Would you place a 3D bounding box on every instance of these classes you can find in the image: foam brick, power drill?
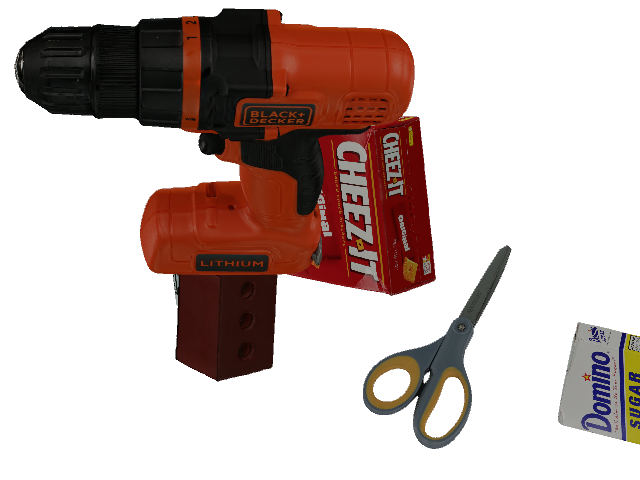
[{"bbox_3d":[-0.067,0.051,0.754,0.052,0.078,0.051,-9,17,-41],"label":"foam brick"},{"bbox_3d":[-0.057,-0.045,0.556,0.184,0.057,0.188,1,-27,-9],"label":"power drill"}]

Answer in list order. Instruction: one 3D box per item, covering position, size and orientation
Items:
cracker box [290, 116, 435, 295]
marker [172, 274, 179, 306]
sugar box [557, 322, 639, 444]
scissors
[{"bbox_3d":[0.010,-0.042,1.080,0.071,0.164,0.214,-19,18,-37],"label":"cracker box"},{"bbox_3d":[-0.157,0.016,1.179,0.020,0.121,0.020,-4,23,1],"label":"marker"},{"bbox_3d":[0.309,0.140,0.959,0.176,0.093,0.048,11,23,14],"label":"sugar box"},{"bbox_3d":[0.096,0.078,0.881,0.096,0.201,0.016,8,-36,13],"label":"scissors"}]
